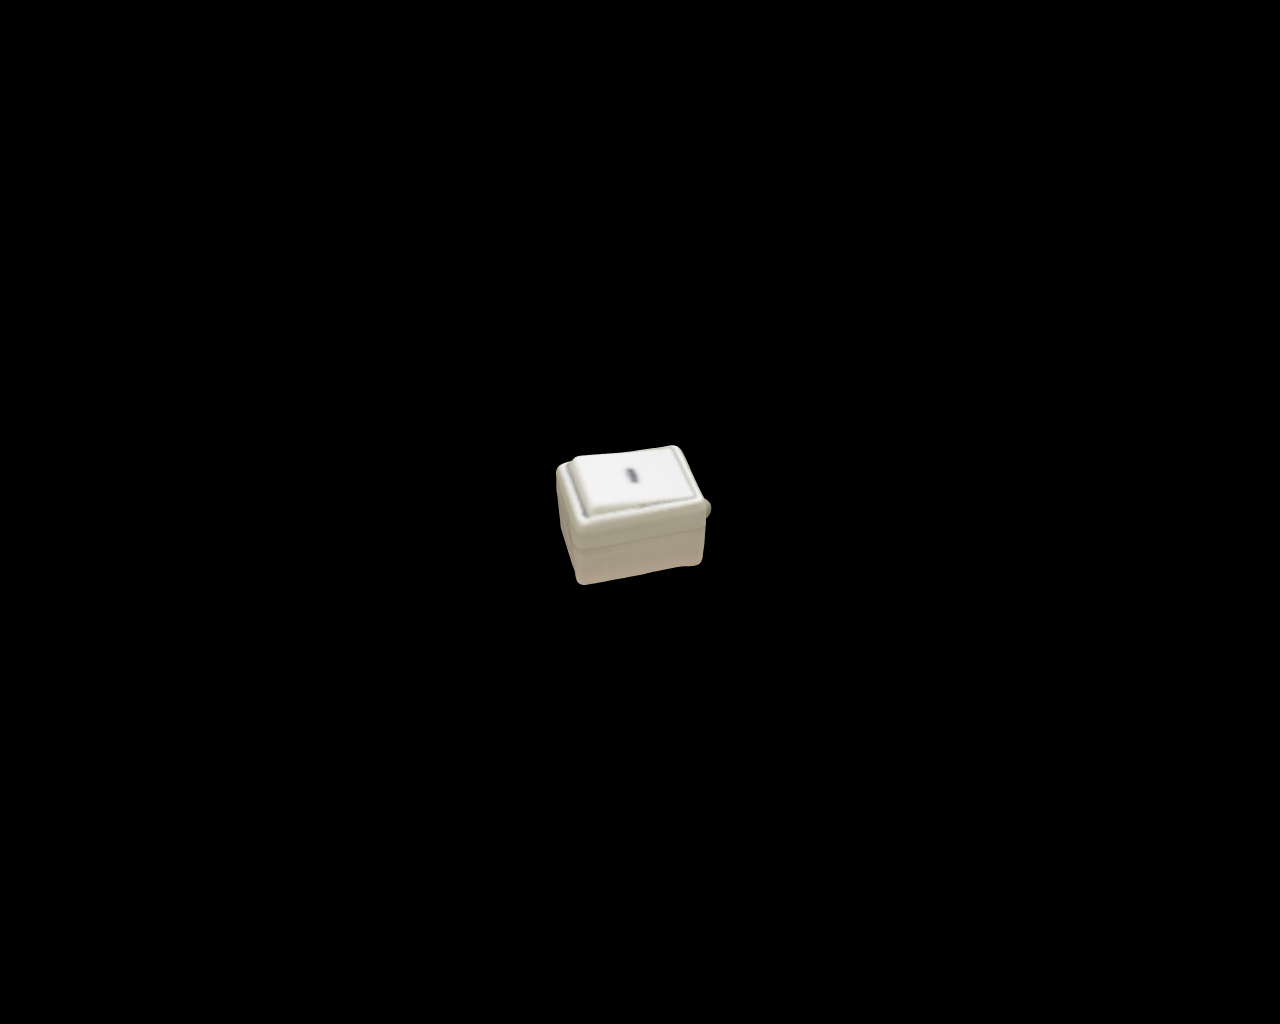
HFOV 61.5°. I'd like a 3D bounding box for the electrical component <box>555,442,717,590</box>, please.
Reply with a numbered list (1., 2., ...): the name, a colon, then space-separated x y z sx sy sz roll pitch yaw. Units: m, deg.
1. electrical component: 0.001 -0.003 0.650 0.096 0.061 0.062 -10 43 -11
